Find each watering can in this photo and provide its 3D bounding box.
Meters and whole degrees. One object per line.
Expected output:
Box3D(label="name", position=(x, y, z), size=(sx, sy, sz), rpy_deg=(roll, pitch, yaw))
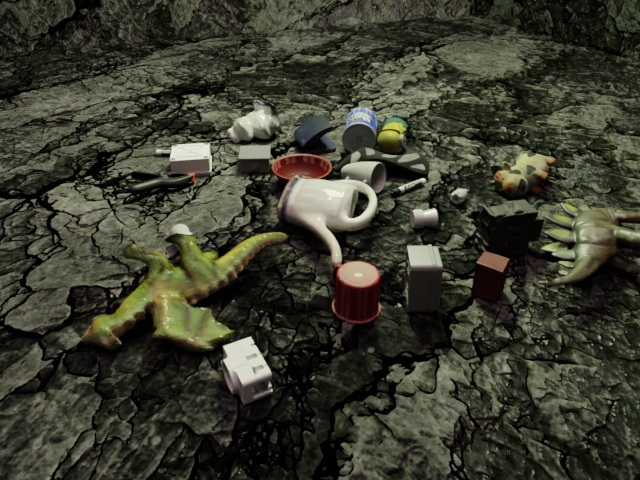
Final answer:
Box3D(label="watering can", position=(0.004, -0.058, 1.162), size=(0.225, 0.102, 0.355), rpy_deg=(10, 33, 15))

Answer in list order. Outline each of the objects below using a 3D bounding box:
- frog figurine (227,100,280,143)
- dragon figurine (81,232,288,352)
Box3D(label="frog figurine", position=(-0.209, -0.359, 1.648), size=(0.139, 0.120, 0.160), rpy_deg=(32, 79, 27))
Box3D(label="dragon figurine", position=(-0.224, 0.103, 0.949), size=(0.412, 0.119, 0.248), rpy_deg=(-12, 52, -16))
